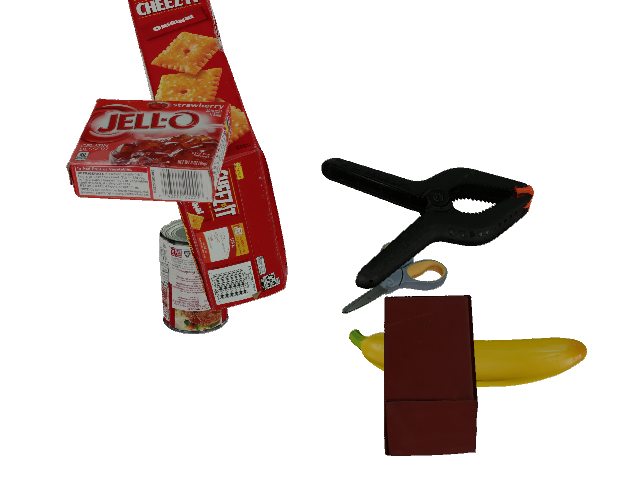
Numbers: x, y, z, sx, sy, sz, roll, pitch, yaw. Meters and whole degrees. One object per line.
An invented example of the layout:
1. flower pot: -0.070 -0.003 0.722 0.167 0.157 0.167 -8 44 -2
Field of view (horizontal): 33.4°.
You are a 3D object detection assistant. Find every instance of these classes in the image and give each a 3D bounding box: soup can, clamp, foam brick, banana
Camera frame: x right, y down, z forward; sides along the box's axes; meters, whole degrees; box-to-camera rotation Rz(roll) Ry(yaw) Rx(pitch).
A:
1. soup can: -0.130 0.035 1.095 0.068 0.102 0.068 1 23 0
2. clamp: 0.112 -0.022 1.059 0.210 0.164 0.036 -2 -40 -6
3. foam brick: 0.062 0.076 0.607 0.051 0.078 0.053 0 -44 5
4. banana: 0.119 0.092 0.868 0.198 0.037 0.069 5 28 6

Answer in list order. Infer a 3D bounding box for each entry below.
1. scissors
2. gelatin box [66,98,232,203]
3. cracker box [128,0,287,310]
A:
1. scissors: 0.072 0.042 1.284 0.201 0.016 0.096 -10 41 -42
2. gelatin box: -0.105 -0.058 0.666 0.089 0.030 0.073 3 40 5
3. cracker box: -0.089 -0.078 0.858 0.072 0.214 0.164 -15 -41 -5
